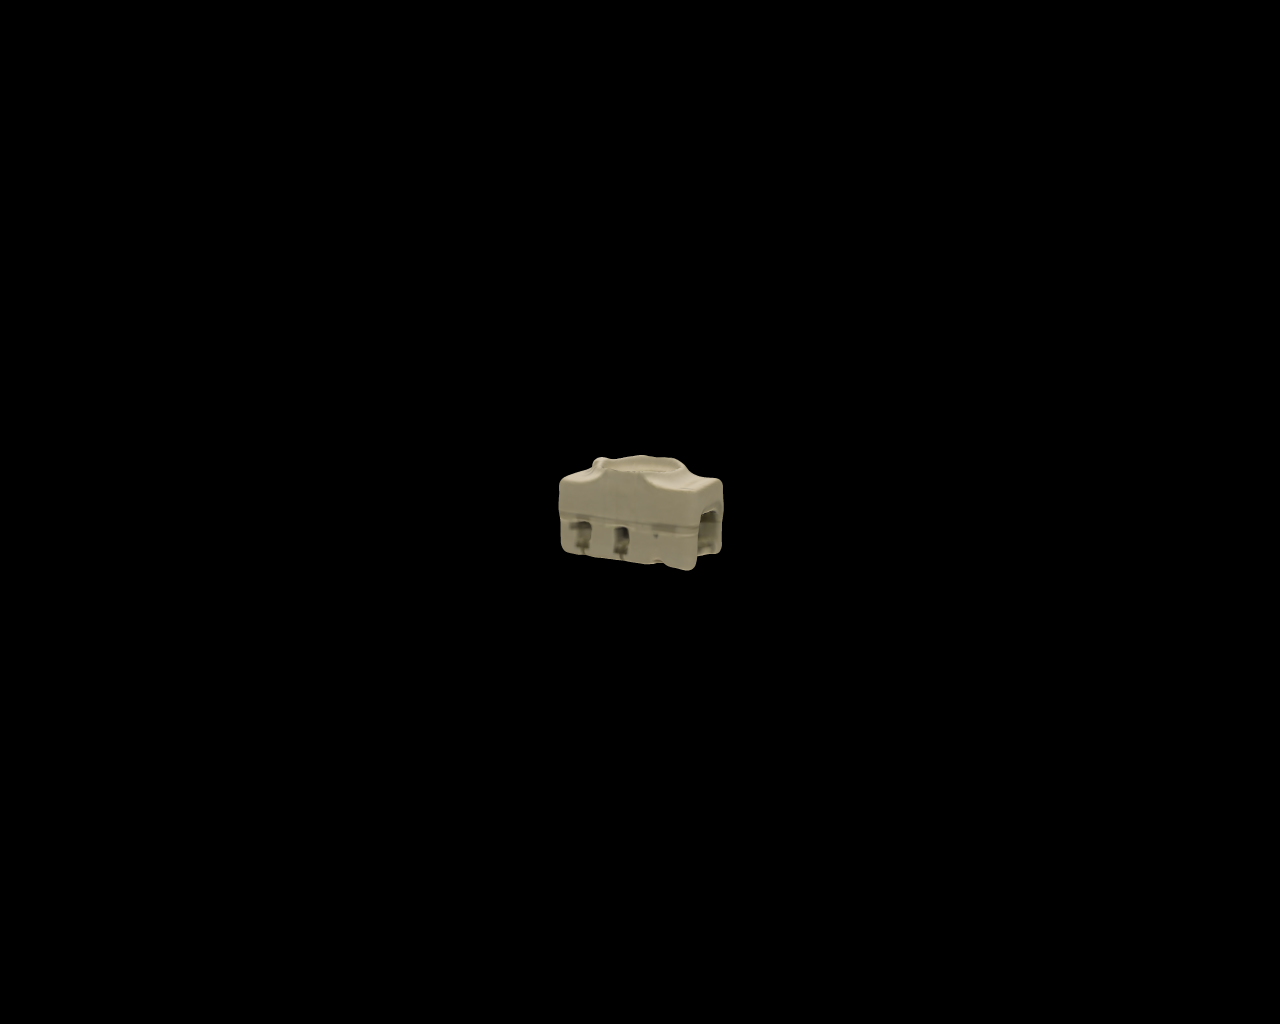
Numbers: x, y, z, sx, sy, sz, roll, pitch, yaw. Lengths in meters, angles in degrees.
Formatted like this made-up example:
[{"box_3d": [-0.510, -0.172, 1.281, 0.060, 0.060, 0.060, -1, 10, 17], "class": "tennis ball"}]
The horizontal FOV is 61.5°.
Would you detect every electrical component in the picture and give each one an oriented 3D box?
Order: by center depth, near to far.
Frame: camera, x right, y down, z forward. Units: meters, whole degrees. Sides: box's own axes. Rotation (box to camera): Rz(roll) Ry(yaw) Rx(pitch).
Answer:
[{"box_3d": [0.001, -0.003, 0.650, 0.089, 0.055, 0.050, 7, 16, 26], "class": "electrical component"}]
